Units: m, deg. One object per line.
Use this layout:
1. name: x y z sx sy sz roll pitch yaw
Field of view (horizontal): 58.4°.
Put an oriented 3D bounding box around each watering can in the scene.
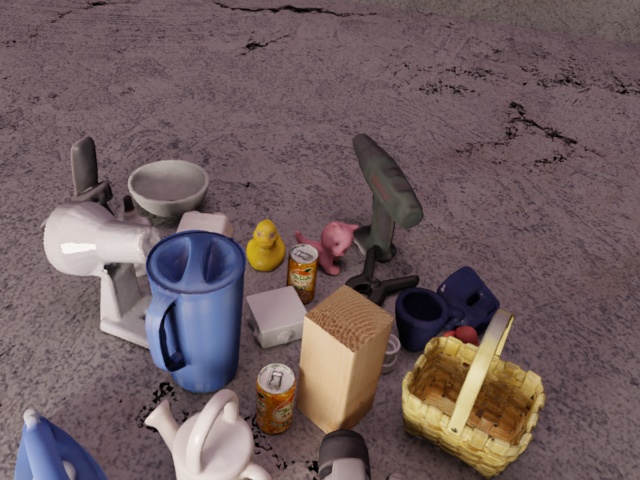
1. watering can: -0.139 0.261 0.713 0.173 0.194 0.101 7 39 2

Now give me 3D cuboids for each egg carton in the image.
1. egg carton: -0.228 0.004 1.111 0.107 0.069 0.150 4 39 -2

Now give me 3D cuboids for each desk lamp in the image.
1. desk lamp: -0.323 0.048 0.930 0.203 0.214 0.118 18 41 14

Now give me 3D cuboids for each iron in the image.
1. iron: -0.325 0.288 0.696 0.119 0.141 0.257 -21 46 -29

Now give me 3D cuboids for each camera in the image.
1. camera: 0.050 0.316 0.744 0.143 0.101 0.136 3 39 -4

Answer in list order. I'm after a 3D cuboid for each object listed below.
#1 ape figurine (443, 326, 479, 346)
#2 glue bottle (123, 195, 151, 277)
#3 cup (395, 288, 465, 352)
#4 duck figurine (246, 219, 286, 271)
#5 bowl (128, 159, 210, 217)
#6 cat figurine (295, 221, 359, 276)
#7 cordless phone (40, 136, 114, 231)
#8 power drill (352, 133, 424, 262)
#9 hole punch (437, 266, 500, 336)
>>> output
1. ape figurine: 0.234 0.176 0.946 0.076 0.092 0.078 12 40 7
2. glue bottle: -0.333 -0.008 1.030 0.078 0.173 0.037 -20 46 -28
3. cup: 0.180 0.144 0.976 0.117 0.095 0.091 5 39 -1
4. duck figurine: -0.105 -0.002 1.122 0.077 0.086 0.104 6 39 -1
5. bowl: -0.317 -0.099 1.220 0.167 0.075 0.167 4 39 -3
6. cat figurine: 0.010 0.004 1.105 0.128 0.118 0.067 3 39 -4
7. cordless phone: -0.480 -0.102 1.114 0.094 0.185 0.148 17 41 13
8. power drill: 0.117 -0.073 1.141 0.076 0.208 0.229 -15 44 -23
9. hole punch: 0.265 0.113 1.028 0.100 0.091 0.109 34 47 30
